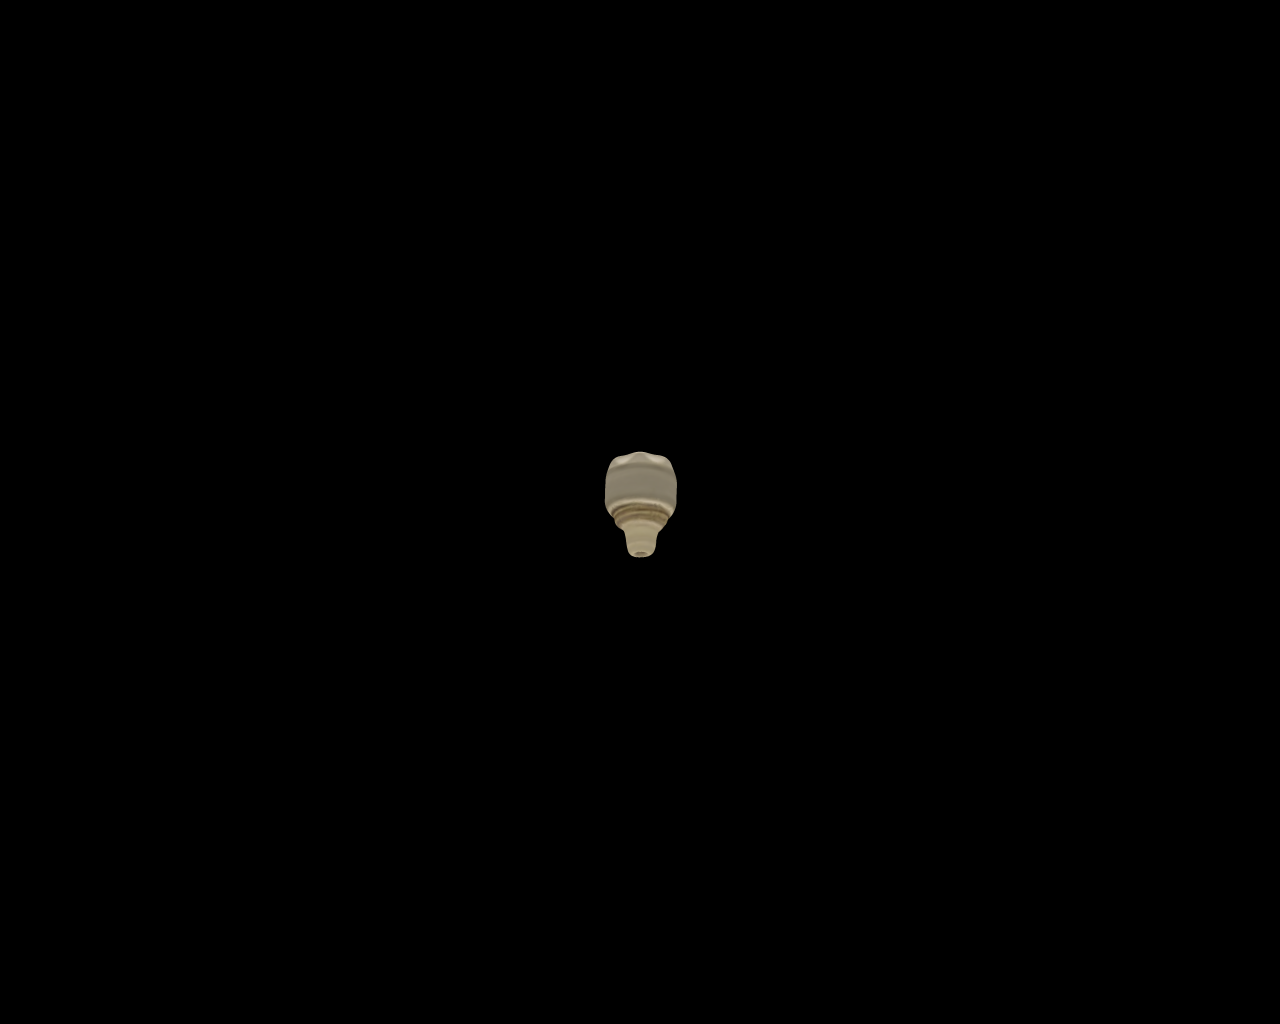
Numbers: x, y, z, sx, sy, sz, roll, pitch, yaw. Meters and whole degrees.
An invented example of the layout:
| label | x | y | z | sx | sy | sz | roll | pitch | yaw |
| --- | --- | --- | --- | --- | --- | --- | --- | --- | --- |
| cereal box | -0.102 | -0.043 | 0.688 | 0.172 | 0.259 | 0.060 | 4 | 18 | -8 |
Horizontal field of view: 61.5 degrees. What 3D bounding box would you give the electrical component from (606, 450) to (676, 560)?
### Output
| label | x | y | z | sx | sy | sz | roll | pitch | yaw |
| --- | --- | --- | --- | --- | --- | --- | --- | --- | --- |
| electrical component | 0.001 | -0.003 | 0.650 | 0.043 | 0.062 | 0.043 | 0 | -21 | 0 |
